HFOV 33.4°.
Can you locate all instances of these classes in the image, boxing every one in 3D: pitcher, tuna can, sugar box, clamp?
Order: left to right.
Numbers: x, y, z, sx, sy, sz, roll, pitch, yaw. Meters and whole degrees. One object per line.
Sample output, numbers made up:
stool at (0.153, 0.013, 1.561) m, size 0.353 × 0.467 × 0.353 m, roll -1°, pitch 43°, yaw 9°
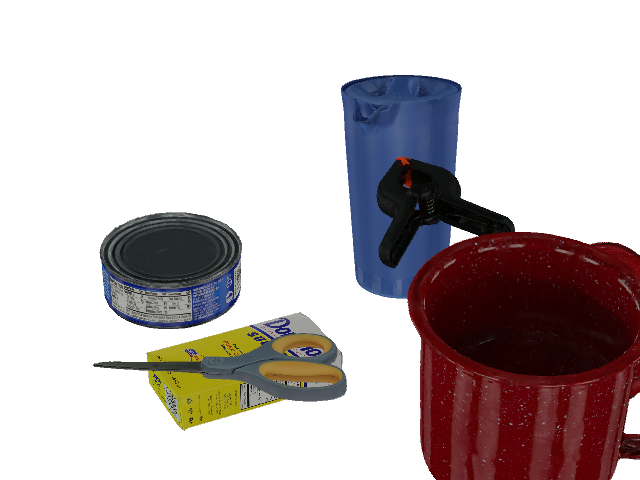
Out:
tuna can at (-0.091, 0.018, 0.654) m, size 0.086 × 0.034 × 0.086 m, roll 1°, pitch 30°, yaw -1°
sugar box at (-0.076, 0.127, 1.073) m, size 0.176 × 0.048 × 0.093 m, roll -16°, pitch 32°, yaw -23°
pitcher at (0.099, -0.066, 1.225) m, size 0.149 × 0.243 × 0.145 m, roll -5°, pitch 22°, yaw -9°
clamp at (0.107, -0.032, 0.982) m, size 0.120 × 0.039 × 0.171 m, roll -2°, pitch 33°, yaw -1°

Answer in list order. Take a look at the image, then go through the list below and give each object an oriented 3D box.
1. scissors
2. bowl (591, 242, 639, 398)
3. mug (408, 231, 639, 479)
scissors at (-0.073, 0.095, 0.870) m, size 0.202 × 0.016 × 0.096 m, roll 8°, pitch 25°, yaw 14°
bowl at (0.286, 0.082, 1.010) m, size 0.161 × 0.162 × 0.055 m, roll 0°, pitch 0°, yaw -27°
mug at (0.092, 0.057, 0.421) m, size 0.117 × 0.081 × 0.093 m, roll 7°, pitch 36°, yaw 14°
